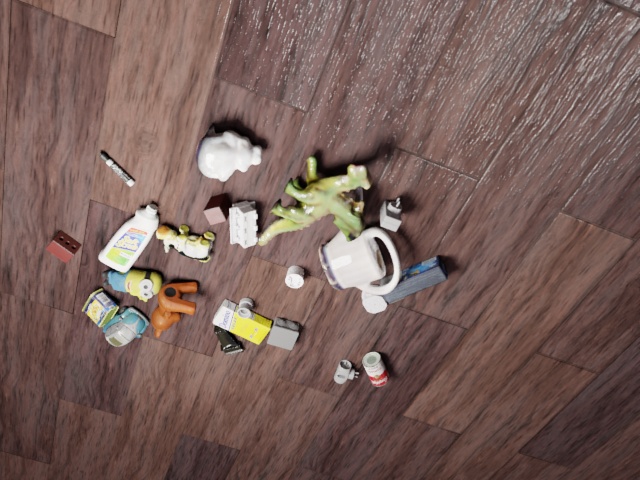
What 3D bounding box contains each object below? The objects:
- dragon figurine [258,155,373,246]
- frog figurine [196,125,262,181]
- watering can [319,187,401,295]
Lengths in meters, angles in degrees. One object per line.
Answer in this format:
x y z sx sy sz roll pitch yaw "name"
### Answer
0.004 -0.070 1.393 0.243 0.125 0.402 32 128 -1 "dragon figurine"
-0.237 -0.217 1.346 0.160 0.124 0.136 20 105 5 "frog figurine"
0.097 0.016 1.487 0.223 0.106 0.344 -20 106 18 "watering can"
